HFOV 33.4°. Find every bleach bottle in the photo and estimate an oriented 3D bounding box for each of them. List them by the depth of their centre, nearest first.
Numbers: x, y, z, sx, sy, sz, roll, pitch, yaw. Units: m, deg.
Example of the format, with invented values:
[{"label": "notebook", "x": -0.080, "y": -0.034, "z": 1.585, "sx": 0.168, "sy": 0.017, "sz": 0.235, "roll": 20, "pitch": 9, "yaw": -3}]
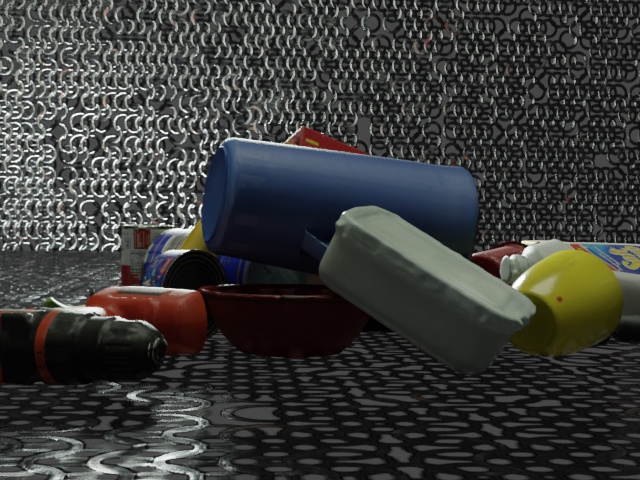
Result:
[{"label": "bleach bottle", "x": 0.311, "y": 0.044, "z": 1.109, "sx": 0.250, "sy": 0.068, "sz": 0.102, "roll": 4, "pitch": 31, "yaw": -14}]

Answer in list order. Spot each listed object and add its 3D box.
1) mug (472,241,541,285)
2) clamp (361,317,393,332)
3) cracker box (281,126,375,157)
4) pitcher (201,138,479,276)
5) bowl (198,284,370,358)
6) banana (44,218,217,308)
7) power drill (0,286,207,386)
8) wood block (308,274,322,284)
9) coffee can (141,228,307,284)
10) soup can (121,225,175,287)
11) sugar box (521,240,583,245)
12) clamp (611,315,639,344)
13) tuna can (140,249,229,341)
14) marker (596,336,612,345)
[{"label": "mug", "x": 0.206, "y": 0.044, "z": 1.188, "sx": 0.081, "sy": 0.093, "sz": 0.117, "roll": -9, "pitch": -30, "yaw": -52}, {"label": "clamp", "x": 0.128, "y": 0.079, "z": 1.036, "sx": 0.209, "sy": 0.036, "sz": 0.165, "roll": 0, "pitch": 2, "yaw": -35}, {"label": "cracker box", "x": -0.006, "y": -0.042, "z": 1.296, "sx": 0.164, "sy": 0.072, "sz": 0.214, "roll": 21, "pitch": -29, "yaw": -23}, {"label": "pitcher", "x": 0.019, "y": -0.018, "z": 0.994, "sx": 0.242, "sy": 0.145, "sz": 0.149, "roll": 9, "pitch": -15, "yaw": -17}, {"label": "bowl", "x": -0.025, "y": 0.069, "z": 0.926, "sx": 0.162, "sy": 0.055, "sz": 0.162, "roll": 1, "pitch": 1, "yaw": 0}, {"label": "banana", "x": -0.158, "y": 0.042, "z": 1.007, "sx": 0.197, "sy": 0.069, "sz": 0.037, "roll": -31, "pitch": 19, "yaw": -30}, {"label": "power drill", "x": -0.160, "y": 0.069, "z": 0.789, "sx": 0.185, "sy": 0.057, "sz": 0.187, "roll": 2, "pitch": 1, "yaw": 23}, {"label": "wood block", "x": -0.008, "y": 0.001, "z": 1.195, "sx": 0.090, "sy": 0.090, "sz": 0.206, "roll": 12, "pitch": -26, "yaw": -8}, {"label": "coffee can", "x": -0.099, "y": 0.040, "z": 1.101, "sx": 0.141, "sy": 0.103, "sz": 0.102, "roll": 2, "pitch": 2, "yaw": 34}, {"label": "soup can", "x": -0.217, "y": 0.032, "z": 1.351, "sx": 0.068, "sy": 0.102, "sz": 0.068, "roll": 1, "pitch": 2, "yaw": 0}, {"label": "sugar box", "x": 0.287, "y": 0.049, "z": 1.247, "sx": 0.048, "sy": 0.093, "sz": 0.176, "roll": 0, "pitch": 1, "yaw": -10}, {"label": "clamp", "x": 0.328, "y": 0.079, "z": 0.905, "sx": 0.120, "sy": 0.039, "sz": 0.171, "roll": -21, "pitch": 13, "yaw": -6}, {"label": "tuna can", "x": -0.124, "y": 0.051, "z": 0.977, "sx": 0.034, "sy": 0.086, "sz": 0.085, "roll": 0, "pitch": 1, "yaw": 39}, {"label": "marker", "x": 0.286, "y": 0.089, "z": 1.065, "sx": 0.020, "sy": 0.020, "sz": 0.121, "roll": 2, "pitch": 2, "yaw": 21}]
